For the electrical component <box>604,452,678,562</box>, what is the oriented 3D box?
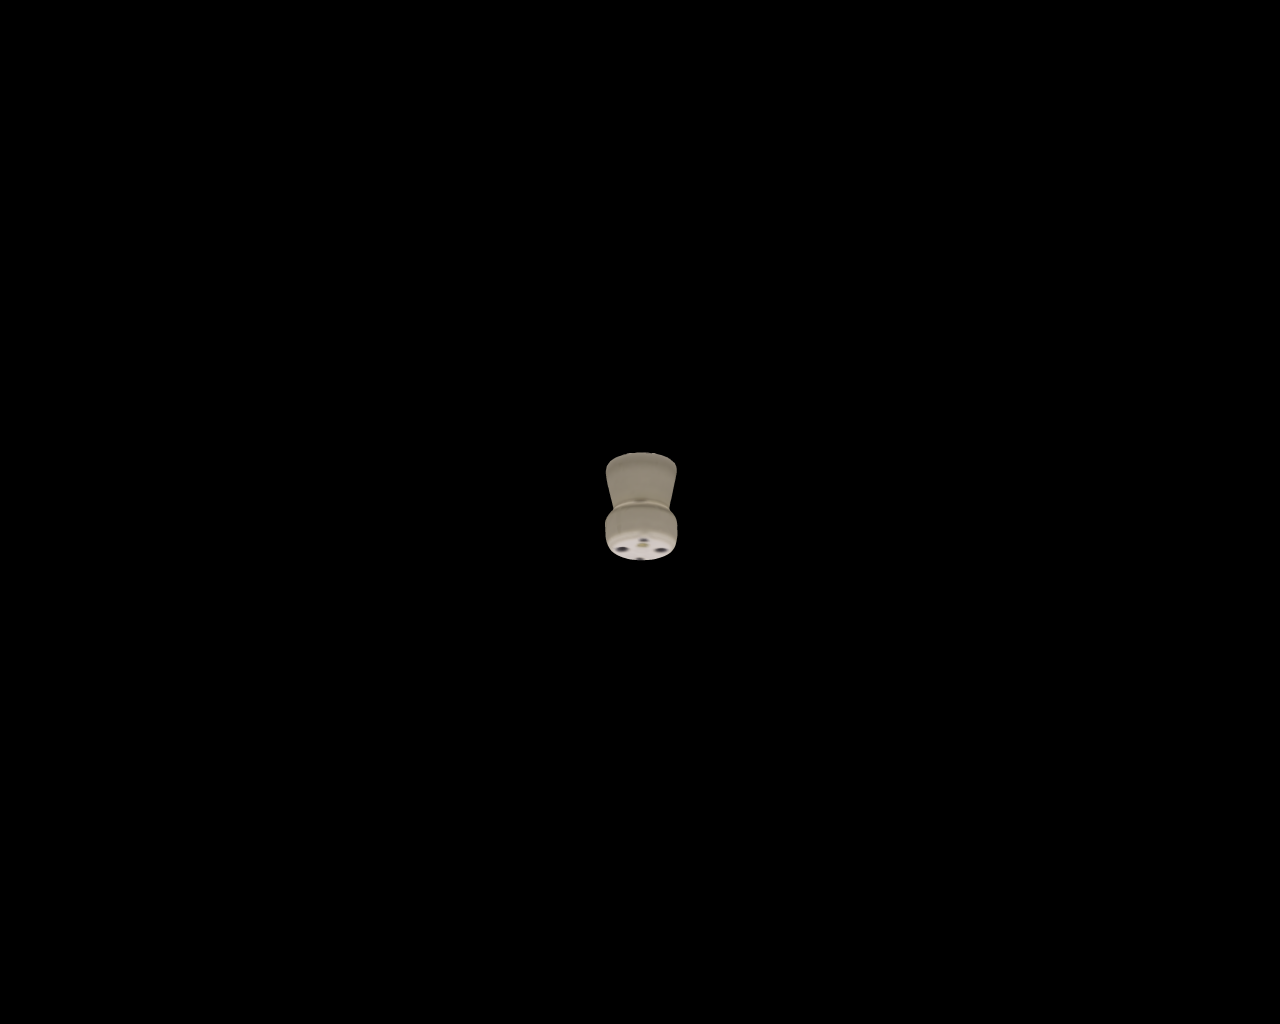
[{"bbox_3d":[0.001,-0.003,0.650,0.045,0.055,0.044,0,-23,0],"label":"electrical component"}]
